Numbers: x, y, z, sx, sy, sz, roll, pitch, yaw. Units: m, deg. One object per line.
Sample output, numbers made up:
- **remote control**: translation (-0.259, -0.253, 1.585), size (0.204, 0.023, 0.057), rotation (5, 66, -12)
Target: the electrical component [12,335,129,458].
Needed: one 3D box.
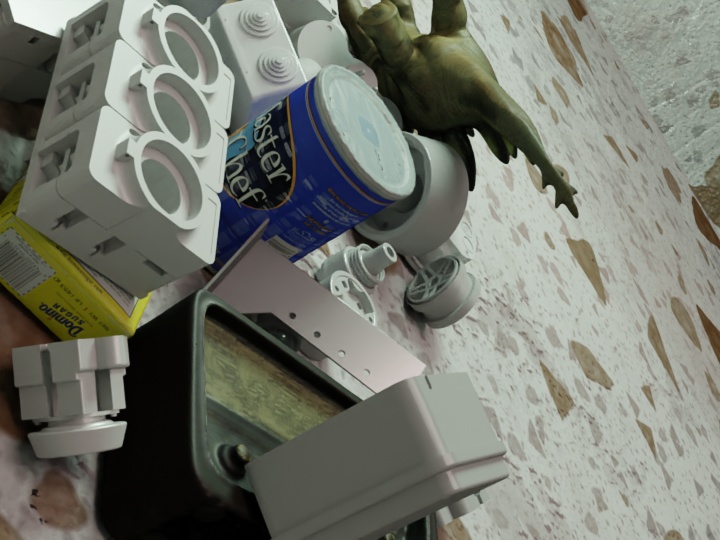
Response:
- **electrical component**: translation (-0.143, 0.064, 0.540), size (0.048, 0.066, 0.055), rotation (2, 81, -62)

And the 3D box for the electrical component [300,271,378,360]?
- **electrical component**: translation (-0.022, 0.035, 0.800), size (0.055, 0.047, 0.055), rotation (42, 31, -33)

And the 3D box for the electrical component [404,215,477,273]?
- **electrical component**: translation (0.072, -0.032, 1.036), size (0.080, 0.051, 0.080), rotation (42, 31, -33)

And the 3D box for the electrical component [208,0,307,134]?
- **electrical component**: translation (-0.081, -0.152, 0.834), size (0.048, 0.099, 0.099), rotation (-17, 74, -19)

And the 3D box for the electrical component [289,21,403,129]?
- **electrical component**: translation (-0.008, -0.169, 0.992), size (0.052, 0.074, 0.138), rotation (-46, 110, -21)

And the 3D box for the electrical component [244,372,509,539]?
- **electrical component**: translation (0.009, 0.102, 0.545), size (0.078, 0.113, 0.057), rotation (6, 57, -60)

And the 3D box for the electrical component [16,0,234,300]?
- **electrical component**: translation (-0.120, -0.075, 0.594), size (0.089, 0.062, 0.150), rotation (41, 37, -40)

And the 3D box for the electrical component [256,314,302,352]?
- **electrical component**: translation (-0.057, 0.048, 0.739), size (0.035, 0.035, 0.061), rotation (46, 31, -26)

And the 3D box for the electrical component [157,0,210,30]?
- **electrical component**: translation (-0.170, -0.231, 0.797), size (0.105, 0.060, 0.186), rotation (36, 34, -40)

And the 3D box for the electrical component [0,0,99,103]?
- **electrical component**: translation (-0.216, -0.184, 0.663), size (0.089, 0.062, 0.150), rotation (11, 54, -58)

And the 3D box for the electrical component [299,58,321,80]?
- **electrical component**: translation (-0.062, -0.164, 0.940), size (0.045, 0.045, 0.055), rotation (62, 26, 5)

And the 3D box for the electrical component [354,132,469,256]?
- **electrical component**: translation (0.035, -0.071, 0.951), size (0.060, 0.108, 0.108), rotation (16, 50, -47)

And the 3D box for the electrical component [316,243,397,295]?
- **electrical component**: translation (0.000, 0.000, 0.860), size (0.043, 0.062, 0.043), rotation (42, 31, -32)

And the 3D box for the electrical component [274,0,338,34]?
- **electrical component**: translation (-0.069, -0.280, 1.034), size (0.078, 0.057, 0.113), rotation (38, 33, -38)

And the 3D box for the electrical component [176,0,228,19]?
- **electrical component**: translation (-0.100, -0.204, 0.746), size (0.044, 0.065, 0.044), rotation (20, 58, -35)

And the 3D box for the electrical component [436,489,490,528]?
- **electrical component**: translation (0.057, 0.157, 0.806), size (0.078, 0.058, 0.057), rotation (-9, 74, -62)
